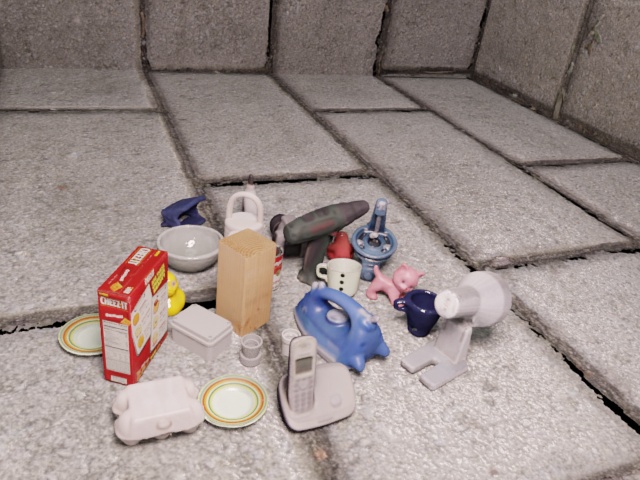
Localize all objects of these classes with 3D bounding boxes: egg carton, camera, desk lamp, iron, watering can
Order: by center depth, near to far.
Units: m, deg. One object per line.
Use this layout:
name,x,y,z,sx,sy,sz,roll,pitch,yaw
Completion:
egg carton,-0.281,0.298,0.998,0.151,0.069,0.107,-6,33,-24
desk lamp,0.290,0.178,1.200,0.204,0.213,0.117,-18,39,-38
iron,0.033,0.164,1.234,0.119,0.141,0.257,-20,40,-39
watering can,-0.192,-0.029,1.456,0.101,0.194,0.172,-1,31,-15
camera,-0.074,-0.026,1.574,0.143,0.101,0.136,-6,33,-23

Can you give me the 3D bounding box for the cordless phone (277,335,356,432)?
cordless phone,-0.002,0.247,1.038,0.148,0.185,0.094,-9,34,-27

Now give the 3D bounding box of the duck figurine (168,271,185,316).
duck figurine,-0.343,0.109,1.290,0.078,0.086,0.104,-1,31,-15

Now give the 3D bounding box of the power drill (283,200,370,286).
power drill,0.013,0.005,1.434,0.230,0.208,0.075,-11,35,-29

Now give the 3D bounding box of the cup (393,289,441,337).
cup,0.219,0.173,1.309,0.118,0.095,0.091,3,30,-8

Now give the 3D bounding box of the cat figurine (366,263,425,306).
cat figurine,0.187,0.098,1.408,0.127,0.118,0.067,16,31,13

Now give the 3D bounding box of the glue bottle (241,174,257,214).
glue bottle,-0.198,-0.105,1.607,0.037,0.173,0.078,-5,32,-21

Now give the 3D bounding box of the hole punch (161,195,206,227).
hole punch,-0.385,-0.083,1.606,0.101,0.091,0.109,19,32,18

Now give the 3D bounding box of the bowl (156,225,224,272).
bowl,-0.324,0.032,1.439,0.167,0.075,0.167,6,30,-3

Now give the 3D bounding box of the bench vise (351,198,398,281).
bench vise,0.137,-0.029,1.512,0.121,0.220,0.207,1,31,-12

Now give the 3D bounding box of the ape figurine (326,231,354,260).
ape figurine,0.057,0.017,1.541,0.078,0.092,0.076,6,30,-4
